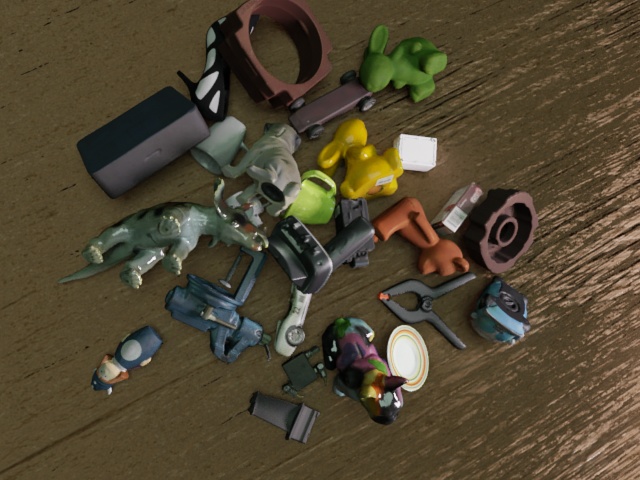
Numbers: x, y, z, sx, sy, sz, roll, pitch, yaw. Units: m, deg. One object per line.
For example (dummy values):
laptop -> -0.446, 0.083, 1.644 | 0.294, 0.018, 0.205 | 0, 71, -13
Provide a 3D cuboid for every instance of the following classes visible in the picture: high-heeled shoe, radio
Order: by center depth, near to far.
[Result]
radio -> -0.340, -0.192, 1.029 | 0.229, 0.073, 0.131 | -36, 50, -12
high-heeled shoe -> -0.174, -0.354, 1.082 | 0.145, 0.086, 0.249 | 42, 80, 10

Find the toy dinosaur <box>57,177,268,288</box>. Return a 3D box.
toy dinosaur -> -0.300, -0.014, 1.008 | 0.405, 0.192, 0.131 | -9, 114, 21

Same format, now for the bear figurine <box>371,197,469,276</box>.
bear figurine -> 0.200, 0.013, 1.102 | 0.132, 0.120, 0.195 | -36, 96, -7

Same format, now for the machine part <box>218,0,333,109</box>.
machine part -> -0.087, -0.382, 1.073 | 0.201, 0.087, 0.200 | -47, 112, -28

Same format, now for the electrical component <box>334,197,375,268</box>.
electrical component -> 0.067, -0.012, 1.082 | 0.058, 0.115, 0.134 | -7, 86, -5

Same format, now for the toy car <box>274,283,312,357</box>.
toy car -> -0.044, 0.132, 1.068 | 0.056, 0.073, 0.201 | 18, 81, -7

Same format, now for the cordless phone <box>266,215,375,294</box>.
cordless phone -> -0.002, -0.003, 1.009 | 0.184, 0.088, 0.147 | -39, 63, -1

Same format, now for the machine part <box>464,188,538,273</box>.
machine part -> 0.379, -0.021, 1.125 | 0.179, 0.056, 0.179 | -13, 116, -29

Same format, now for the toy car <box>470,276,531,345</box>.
toy car -> 0.363, 0.153, 1.113 | 0.109, 0.162, 0.103 | 36, 123, 1

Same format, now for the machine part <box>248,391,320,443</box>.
machine part -> -0.076, 0.345, 1.060 | 0.139, 0.039, 0.084 | 28, 86, -7

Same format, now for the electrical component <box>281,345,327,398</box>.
electrical component -> -0.033, 0.266, 1.071 | 0.102, 0.045, 0.078 | -24, 90, -11

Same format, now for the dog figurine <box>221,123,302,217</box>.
dog figurine -> -0.071, -0.155, 1.038 | 0.173, 0.121, 0.190 | 21, 57, 24

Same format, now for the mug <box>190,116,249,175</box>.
mug -> -0.187, -0.190, 1.079 | 0.110, 0.080, 0.107 | 31, 71, 5

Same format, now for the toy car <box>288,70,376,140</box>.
toy car -> 0.024, -0.283, 1.136 | 0.202, 0.053, 0.089 | -33, 85, -15

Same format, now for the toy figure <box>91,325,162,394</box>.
toy figure -> -0.373, 0.227, 1.017 | 0.154, 0.057, 0.064 | -41, 53, -9

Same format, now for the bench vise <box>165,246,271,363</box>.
bench vise -> -0.165, 0.105, 1.032 | 0.224, 0.129, 0.240 | 28, 85, -6

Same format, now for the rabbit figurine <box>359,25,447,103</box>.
rabbit figurine -> 0.153, -0.372, 1.124 | 0.170, 0.121, 0.159 | -20, 73, -22

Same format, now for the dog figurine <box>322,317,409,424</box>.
dog figurine -> 0.085, 0.239, 1.006 | 0.108, 0.219, 0.191 | -15, 87, -14

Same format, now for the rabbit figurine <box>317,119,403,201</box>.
rabbit figurine -> 0.073, -0.168, 1.117 | 0.162, 0.121, 0.173 | -18, 73, -1
